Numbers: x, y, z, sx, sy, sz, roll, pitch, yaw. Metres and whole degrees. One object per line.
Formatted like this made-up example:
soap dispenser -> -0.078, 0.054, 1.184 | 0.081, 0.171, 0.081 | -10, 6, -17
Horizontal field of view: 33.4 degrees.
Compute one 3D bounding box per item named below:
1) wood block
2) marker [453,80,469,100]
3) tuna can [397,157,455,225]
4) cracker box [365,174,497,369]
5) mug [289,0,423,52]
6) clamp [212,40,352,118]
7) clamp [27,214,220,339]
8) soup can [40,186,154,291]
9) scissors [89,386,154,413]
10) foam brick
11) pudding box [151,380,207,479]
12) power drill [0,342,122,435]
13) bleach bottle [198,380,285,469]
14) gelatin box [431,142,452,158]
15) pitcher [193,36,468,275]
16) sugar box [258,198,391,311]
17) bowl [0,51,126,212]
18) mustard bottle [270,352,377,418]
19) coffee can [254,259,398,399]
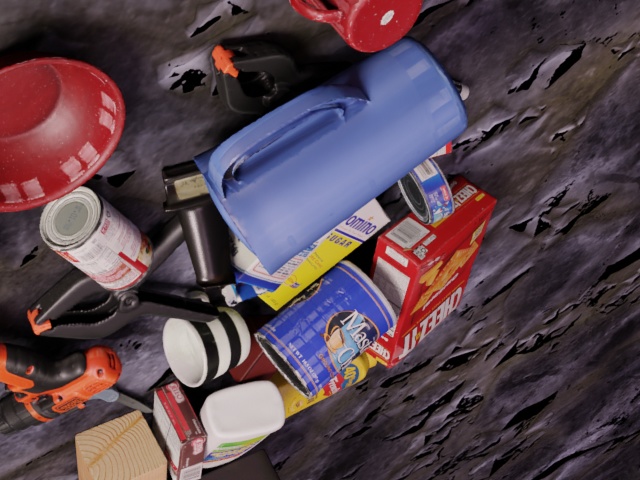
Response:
wood block -> -0.259, 0.326, 1.394 | 0.090, 0.090, 0.206 | -20, 145, -24
marker -> 0.122, -0.173, 1.156 | 0.120, 0.020, 0.020 | 10, 126, -50
tuna can -> 0.120, -0.061, 1.240 | 0.033, 0.086, 0.086 | -28, 148, -10
cracker box -> 0.133, 0.043, 1.364 | 0.164, 0.072, 0.214 | -37, 152, -34
mug -> 0.028, -0.219, 0.945 | 0.117, 0.081, 0.093 | -16, 144, -28
clamp -> -0.049, -0.139, 1.023 | 0.171, 0.039, 0.120 | 10, 123, -49
clamp -> -0.200, 0.060, 1.130 | 0.209, 0.036, 0.164 | -24, 134, -14
soup can -> -0.213, 0.000, 1.022 | 0.068, 0.068, 0.102 | -37, 148, 2
scissors -> -0.270, 0.190, 1.273 | 0.096, 0.016, 0.201 | -29, 148, -7
foam brick -> -0.079, 0.139, 1.351 | 0.051, 0.053, 0.078 | 3, 133, -46
pudding box -> -0.181, 0.248, 1.363 | 0.039, 0.090, 0.114 | -15, 144, -25
power drill -> -0.327, 0.147, 1.102 | 0.185, 0.057, 0.187 | -30, 150, 24
bleach bottle -> -0.121, 0.258, 1.419 | 0.102, 0.068, 0.251 | -9, 159, -18
gelatin box -> 0.100, -0.119, 1.183 | 0.089, 0.030, 0.073 | -15, 144, -3
pitcher -> 0.011, -0.088, 0.992 | 0.243, 0.149, 0.145 | -34, 109, -1
sugar box -> -0.008, 0.002, 1.240 | 0.176, 0.048, 0.093 | -37, 150, 5
bowl -> -0.243, -0.099, 0.873 | 0.162, 0.055, 0.162 | -24, 147, -17
mustard bottle -> 0.005, 0.186, 1.488 | 0.191, 0.058, 0.096 | -23, 146, -20
coffee can -> 0.007, 0.106, 1.272 | 0.140, 0.103, 0.103 | -40, 150, -13
